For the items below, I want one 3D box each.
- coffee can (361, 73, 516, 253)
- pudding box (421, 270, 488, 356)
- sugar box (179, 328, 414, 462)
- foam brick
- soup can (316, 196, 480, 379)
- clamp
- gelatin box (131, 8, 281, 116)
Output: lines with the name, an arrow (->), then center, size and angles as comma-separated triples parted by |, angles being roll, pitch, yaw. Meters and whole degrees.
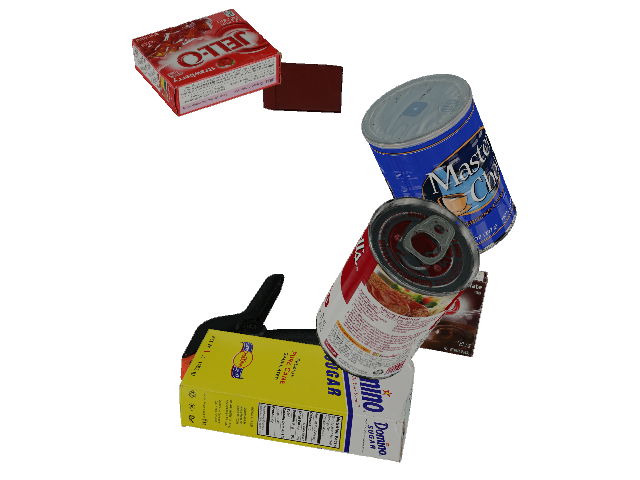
coffee can -> 0.110, -0.066, 0.978 | 0.103, 0.140, 0.103 | -19, 34, 13
pudding box -> 0.117, 0.069, 1.144 | 0.113, 0.090, 0.039 | 9, 23, 6
sugar box -> -0.016, 0.120, 0.850 | 0.176, 0.048, 0.093 | 5, 26, 8
foam brick -> -0.020, -0.167, 1.163 | 0.078, 0.051, 0.053 | 0, 11, -17
soup can -> 0.044, 0.031, 0.638 | 0.068, 0.068, 0.102 | 0, -35, -22
clamp -> -0.069, 0.089, 1.052 | 0.171, 0.039, 0.120 | -14, 37, -29
gelatin box -> -0.084, -0.133, 0.789 | 0.089, 0.030, 0.073 | -22, 48, -23
